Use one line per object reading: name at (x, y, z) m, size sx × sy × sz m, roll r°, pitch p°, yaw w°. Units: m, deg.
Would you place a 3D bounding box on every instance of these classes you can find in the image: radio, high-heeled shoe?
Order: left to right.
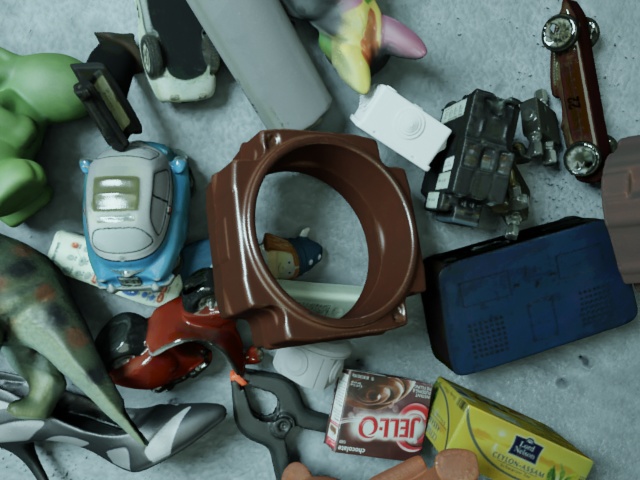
high-heeled shoe at (-0.234, 0.169, 0.562) m, size 0.249 × 0.086 × 0.145 m, roll -20°, pitch 100°, yaw 0°
radio at (0.235, 0.059, 0.623) m, size 0.230 × 0.073 × 0.131 m, roll -16°, pitch 97°, yaw -7°

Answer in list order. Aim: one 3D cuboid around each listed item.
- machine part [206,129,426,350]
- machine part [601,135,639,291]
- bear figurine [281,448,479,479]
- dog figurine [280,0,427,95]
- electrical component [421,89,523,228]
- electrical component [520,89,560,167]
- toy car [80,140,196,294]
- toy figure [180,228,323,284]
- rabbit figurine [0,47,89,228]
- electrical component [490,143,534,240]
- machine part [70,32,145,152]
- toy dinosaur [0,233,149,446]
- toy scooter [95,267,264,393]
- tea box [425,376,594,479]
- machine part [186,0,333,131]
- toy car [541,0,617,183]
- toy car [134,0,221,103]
machine part at (-0.001, -0.002, 0.526) m, size 0.201 × 0.087 × 0.201 m, roll -1°, pitch 76°, yaw -31°
machine part at (0.372, -0.033, 0.595) m, size 0.179 × 0.056 × 0.179 m, roll 6°, pitch 82°, yaw -44°
bear figurine at (0.054, 0.273, 0.537) m, size 0.196 × 0.131 × 0.120 m, roll 3°, pitch 60°, yaw 1°
dog figurine at (0.012, -0.251, 0.509) m, size 0.108 × 0.191 × 0.219 m, roll -36°, pitch 84°, yaw -9°
electrical component at (0.156, -0.082, 0.573) m, size 0.058 × 0.115 × 0.134 m, roll 12°, pitch 95°, yaw -5°
electrical component at (0.247, -0.132, 0.606) m, size 0.063 × 0.021 × 0.094 m, roll 15°, pitch 70°, yaw -44°
toy car at (-0.185, -0.033, 0.521) m, size 0.109 × 0.103 × 0.161 m, roll 0°, pitch 72°, yaw 0°
toy figure at (-0.071, 0.024, 0.585) m, size 0.154 × 0.058 × 0.064 m, roll -4°, pitch 142°, yaw -7°
rabbit figurine at (-0.298, -0.119, 0.525) m, size 0.159 × 0.121 × 0.170 m, roll 39°, pitch 72°, yaw -4°
electrical component at (0.215, -0.060, 0.597) m, size 0.078 × 0.045 × 0.102 m, roll 52°, pitch 43°, yaw -22°
machine part at (-0.199, -0.150, 0.515) m, size 0.039 × 0.139 × 0.084 m, roll -18°, pitch 138°, yaw 11°
toy dinosaur at (-0.330, 0.050, 0.503) m, size 0.405 × 0.131 × 0.192 m, roll 20°, pitch 75°, yaw -12°
toy scooter at (-0.138, 0.113, 0.571) m, size 0.184 × 0.075 × 0.135 m, roll -31°, pitch 128°, yaw 13°
tea box at (0.210, 0.233, 0.625) m, size 0.169 × 0.098 × 0.068 m, roll 27°, pitch 92°, yaw -8°
machine part at (-0.059, -0.188, 0.525) m, size 0.079 × 0.079 × 0.243 m, roll -34°, pitch 121°, yaw -3°
toy car at (0.289, -0.163, 0.602) m, size 0.089 × 0.053 × 0.202 m, roll -22°, pitch 100°, yaw -43°
toy car at (-0.152, -0.240, 0.541) m, size 0.073 × 0.056 × 0.201 m, roll -13°, pitch 97°, yaw -22°
